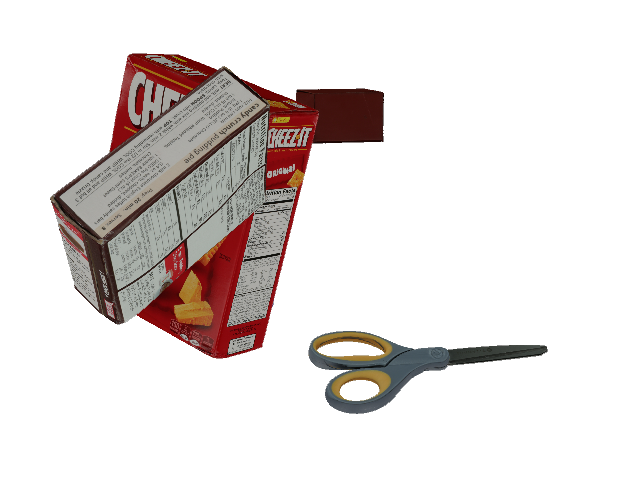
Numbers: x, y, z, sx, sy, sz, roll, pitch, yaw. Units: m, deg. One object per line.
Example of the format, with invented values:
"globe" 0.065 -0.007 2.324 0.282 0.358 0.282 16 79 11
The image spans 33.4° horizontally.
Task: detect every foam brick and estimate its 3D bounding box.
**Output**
"foam brick" 0.020 -0.127 1.083 0.078 0.051 0.053 -3 13 -20

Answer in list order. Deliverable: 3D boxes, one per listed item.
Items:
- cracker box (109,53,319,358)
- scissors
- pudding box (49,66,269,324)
"cracker box" -0.106 -0.031 0.892 0.164 0.214 0.071 26 21 31
"scissors" 0.088 0.111 0.883 0.202 0.016 0.096 5 39 5
"pudding box" -0.075 -0.021 0.532 0.039 0.113 0.090 38 -26 17
